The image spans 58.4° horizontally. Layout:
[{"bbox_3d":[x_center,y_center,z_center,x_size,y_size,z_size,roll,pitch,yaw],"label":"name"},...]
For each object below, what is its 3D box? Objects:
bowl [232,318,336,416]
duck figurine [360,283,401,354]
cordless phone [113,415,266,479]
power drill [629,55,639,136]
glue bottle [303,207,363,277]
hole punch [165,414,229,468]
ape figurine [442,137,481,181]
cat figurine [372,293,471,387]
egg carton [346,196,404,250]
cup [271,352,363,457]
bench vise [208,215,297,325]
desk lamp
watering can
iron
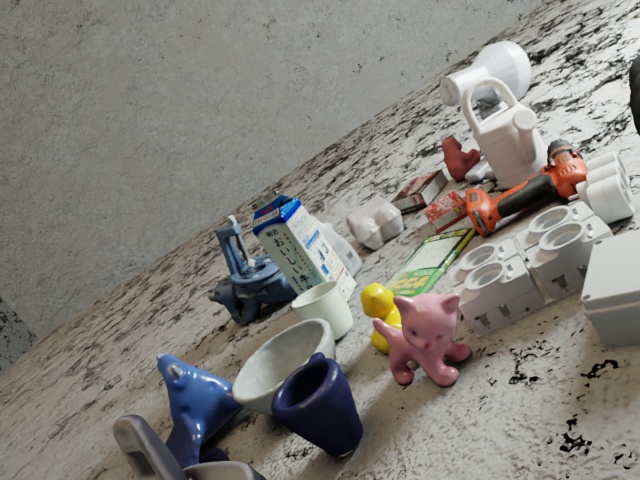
[{"bbox_3d":[-0.037,0.191,0.809,0.167,0.075,0.167,-32,15,10],"label":"bowl"},{"bbox_3d":[0.090,0.101,0.791,0.077,0.086,0.104,-34,15,4],"label":"duck figurine"},{"bbox_3d":[-0.137,0.257,0.602,0.147,0.185,0.094,-24,18,36],"label":"cordless phone"},{"bbox_3d":[0.331,-0.047,0.483,0.075,0.208,0.230,-27,17,28],"label":"power drill"},{"bbox_3d":[0.010,0.004,1.099,0.078,0.173,0.037,-45,18,-32],"label":"glue bottle"},{"bbox_3d":[-0.181,0.299,0.755,0.101,0.091,0.108,-41,16,-20],"label":"hole punch"},{"bbox_3d":[0.291,-0.177,1.213,0.076,0.092,0.077,-41,16,-22],"label":"ape figurine"},{"bbox_3d":[0.114,0.105,0.663,0.127,0.118,0.067,-17,23,50],"label":"cat figurine"},{"bbox_3d":[0.114,-0.037,1.206,0.107,0.069,0.150,-35,15,0],"label":"egg carton"},{"bbox_3d":[0.007,0.193,0.666,0.091,0.095,0.118,-29,16,20],"label":"cup"},{"bbox_3d":[-0.173,0.067,1.210,0.207,0.220,0.121,-33,15,8],"label":"bench vise"},{"bbox_3d":[0.336,-0.257,1.124,0.203,0.214,0.117,-41,16,-22],"label":"desk lamp"},{"bbox_3d":[0.323,-0.196,0.998,0.101,0.194,0.172,-42,16,-24],"label":"watering can"},{"bbox_3d":[-0.221,0.238,0.935,0.119,0.141,0.257,-41,16,-21],"label":"iron"}]
